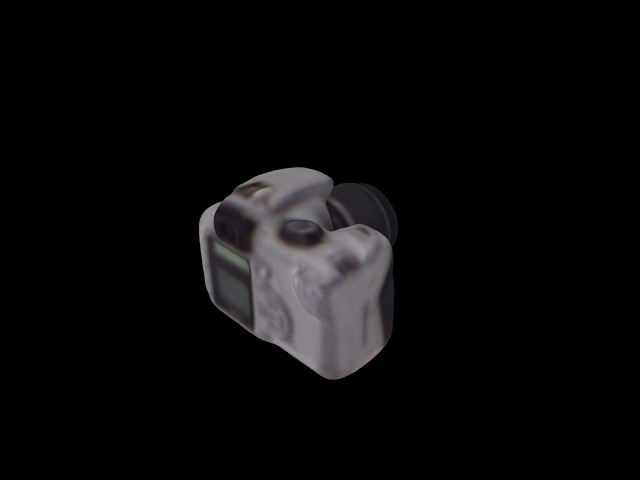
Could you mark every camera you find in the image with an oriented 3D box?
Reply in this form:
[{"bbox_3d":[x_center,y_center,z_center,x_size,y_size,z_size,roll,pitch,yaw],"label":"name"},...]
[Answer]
[{"bbox_3d":[0.004,0.001,0.400,0.137,0.101,0.142,-25,37,-38],"label":"camera"}]
